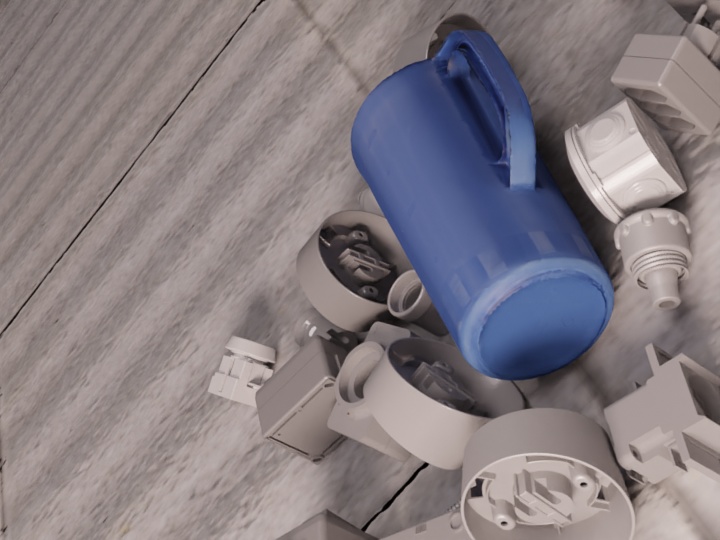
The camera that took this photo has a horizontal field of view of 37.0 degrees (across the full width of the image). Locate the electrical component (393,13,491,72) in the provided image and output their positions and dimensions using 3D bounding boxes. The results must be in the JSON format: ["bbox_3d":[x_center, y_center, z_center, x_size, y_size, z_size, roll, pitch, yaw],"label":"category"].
[{"bbox_3d":[0.078,-0.162,0.903,0.064,0.099,0.099,-2,62,58],"label":"electrical component"}]

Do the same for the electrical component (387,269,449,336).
[{"bbox_3d":[0.051,0.027,0.834,0.040,0.046,0.040,-31,42,34],"label":"electrical component"}]

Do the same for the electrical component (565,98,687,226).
[{"bbox_3d":[0.177,-0.071,0.721,0.051,0.080,0.080,-33,41,25],"label":"electrical component"}]

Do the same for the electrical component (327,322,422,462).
[{"bbox_3d":[0.019,0.090,0.816,0.050,0.056,0.089,12,73,55],"label":"electrical component"}]

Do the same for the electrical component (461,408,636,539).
[{"bbox_3d":[0.109,0.130,0.637,0.099,0.099,0.064,-36,34,30],"label":"electrical component"}]

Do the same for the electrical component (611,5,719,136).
[{"bbox_3d":[0.222,-0.142,0.731,0.047,0.066,0.076,24,83,56],"label":"electrical component"}]

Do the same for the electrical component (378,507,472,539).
[{"bbox_3d":[0.055,0.206,0.686,0.100,0.048,0.099,-31,43,35],"label":"electrical component"}]

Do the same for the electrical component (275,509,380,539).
[{"bbox_3d":[-0.022,0.208,0.739,0.062,0.096,0.061,-36,38,30],"label":"electrical component"}]

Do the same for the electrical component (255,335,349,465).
[{"bbox_3d":[-0.031,0.098,0.869,0.096,0.062,0.061,-44,36,20],"label":"electrical component"}]

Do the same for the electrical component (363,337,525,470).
[{"bbox_3d":[0.054,0.087,0.740,0.064,0.099,0.099,-53,34,19],"label":"electrical component"}]

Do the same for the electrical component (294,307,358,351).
[{"bbox_3d":[-0.029,0.058,0.918,0.040,0.040,0.046,-58,40,1],"label":"electrical component"}]

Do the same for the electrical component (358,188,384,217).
[{"bbox_3d":[0.023,-0.058,0.941,0.078,0.040,0.040,21,81,56],"label":"electrical component"}]

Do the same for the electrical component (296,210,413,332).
[{"bbox_3d":[0.000,0.000,0.879,0.064,0.099,0.099,-41,37,34],"label":"electrical component"}]

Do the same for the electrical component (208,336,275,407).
[{"bbox_3d":[-0.105,0.093,0.984,0.066,0.048,0.055,7,77,54],"label":"electrical component"}]

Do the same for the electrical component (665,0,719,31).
[{"bbox_3d":[0.259,-0.201,0.740,0.089,0.056,0.050,15,76,55],"label":"electrical component"}]

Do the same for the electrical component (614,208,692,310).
[{"bbox_3d":[0.190,-0.005,0.685,0.048,0.048,0.062,-29,50,37],"label":"electrical component"}]

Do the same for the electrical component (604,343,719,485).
[{"bbox_3d":[0.180,0.089,0.625,0.064,0.042,0.081,-40,37,31],"label":"electrical component"}]
